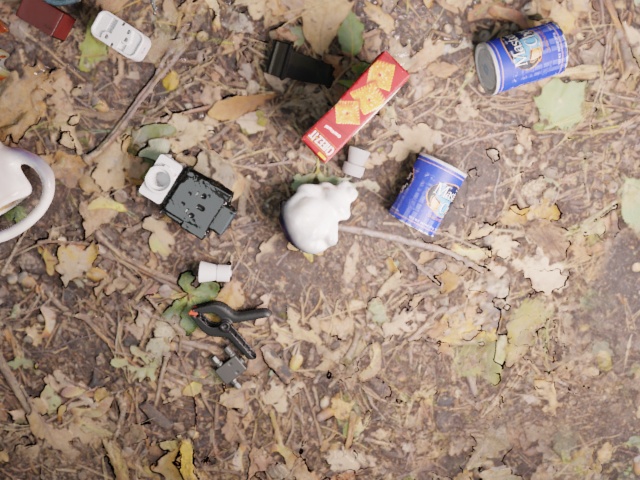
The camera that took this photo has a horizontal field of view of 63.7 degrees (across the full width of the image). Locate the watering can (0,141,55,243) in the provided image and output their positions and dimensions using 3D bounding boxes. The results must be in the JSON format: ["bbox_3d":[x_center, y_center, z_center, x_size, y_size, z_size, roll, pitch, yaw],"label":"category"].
[{"bbox_3d":[-0.691,-0.083,1.001,0.347,0.105,0.223,-30,97,2],"label":"watering can"}]

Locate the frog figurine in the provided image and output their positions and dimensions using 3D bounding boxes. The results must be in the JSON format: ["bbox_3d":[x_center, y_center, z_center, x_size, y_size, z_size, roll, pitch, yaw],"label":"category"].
[{"bbox_3d":[0.003,-0.051,1.023,0.158,0.122,0.138,-25,80,14],"label":"frog figurine"}]
